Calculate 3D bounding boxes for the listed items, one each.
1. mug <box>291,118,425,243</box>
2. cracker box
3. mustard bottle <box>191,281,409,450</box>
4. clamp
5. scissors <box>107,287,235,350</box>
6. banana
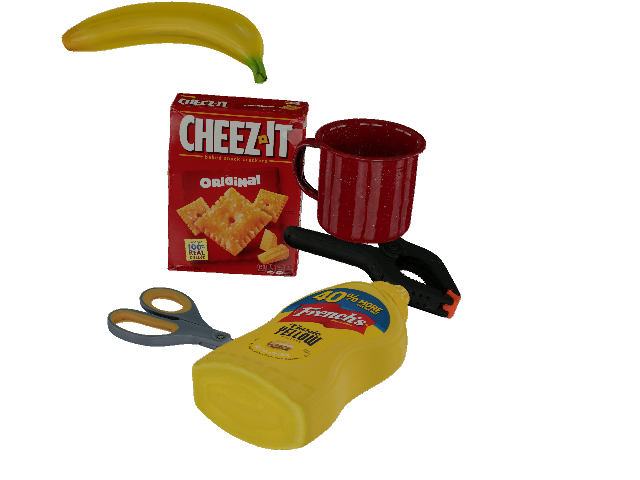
[{"bbox_3d":[0.028,-0.052,0.909,0.117,0.081,0.093,14,29,20],"label":"mug"},{"bbox_3d":[-0.103,-0.065,1.314,0.164,0.214,0.072,4,22,0],"label":"cracker box"},{"bbox_3d":[0.006,0.075,0.749,0.096,0.058,0.191,13,27,34],"label":"mustard bottle"},{"bbox_3d":[0.069,0.021,1.237,0.164,0.036,0.210,-20,50,-38],"label":"clamp"},{"bbox_3d":[-0.098,0.083,1.008,0.202,0.016,0.096,9,30,2],"label":"scissors"},{"bbox_3d":[-0.130,-0.184,0.945,0.198,0.037,0.069,10,47,16],"label":"banana"}]
